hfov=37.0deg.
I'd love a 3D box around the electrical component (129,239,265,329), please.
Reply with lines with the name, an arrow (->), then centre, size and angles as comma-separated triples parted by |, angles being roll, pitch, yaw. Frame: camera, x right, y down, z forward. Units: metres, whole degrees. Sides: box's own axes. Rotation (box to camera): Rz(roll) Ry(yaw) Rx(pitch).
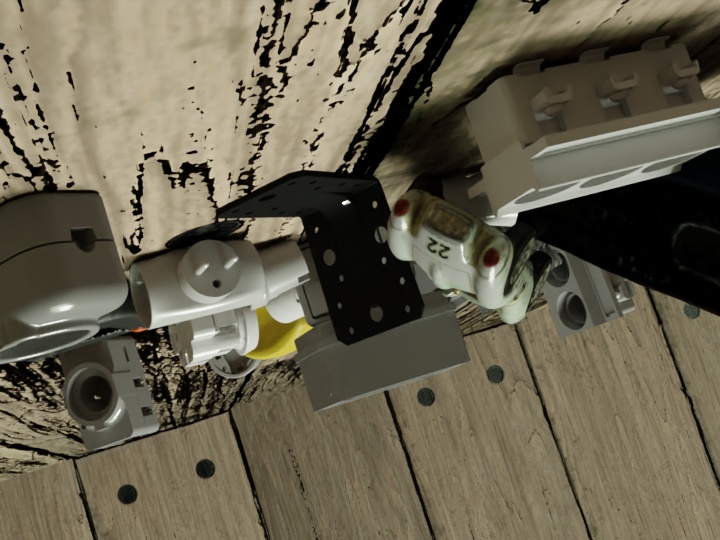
electrical component -> -0.098, 0.004, 0.677 | 0.077, 0.043, 0.079 | -14, 171, -26

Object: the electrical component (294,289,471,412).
electrical component -> 0.015, 0.060, 0.803 | 0.113, 0.057, 0.078 | -15, 171, -23

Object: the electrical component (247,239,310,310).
electrical component -> -0.064, 0.002, 0.759 | 0.046, 0.040, 0.040 | -23, 174, -15

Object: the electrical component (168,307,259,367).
electrical component -> -0.117, 0.044, 0.865 | 0.057, 0.058, 0.078 | -12, 170, -24

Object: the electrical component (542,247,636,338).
electrical component -> 0.197, -0.008, 0.975 | 0.063, 0.121, 0.079 | -16, 172, -33

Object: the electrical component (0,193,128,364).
electrical component -> -0.159, 0.008, 0.507 | 0.095, 0.059, 0.054 | -23, 171, 32

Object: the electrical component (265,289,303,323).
electrical component -> -0.045, 0.016, 0.888 | 0.078, 0.040, 0.040 | -25, 170, 37

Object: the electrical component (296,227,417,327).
electrical component -> 0.000, 0.000, 0.803 | 0.096, 0.061, 0.061 | -20, 172, 11

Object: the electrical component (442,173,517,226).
electrical component -> 0.076, -0.047, 0.732 | 0.065, 0.044, 0.044 | -10, 170, -22

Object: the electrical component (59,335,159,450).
electrical component -> -0.220, 0.106, 0.936 | 0.050, 0.089, 0.056 | -21, 172, 15

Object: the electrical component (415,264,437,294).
electrical component -> 0.023, 0.014, 0.892 | 0.080, 0.080, 0.051 | -10, 175, -45

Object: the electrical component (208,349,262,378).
electrical component -> -0.130, 0.085, 1.132 | 0.055, 0.055, 0.047 | -19, 176, 3

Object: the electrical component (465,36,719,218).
electrical component -> 0.120, -0.075, 0.550 | 0.121, 0.063, 0.079 | -15, 171, -24
